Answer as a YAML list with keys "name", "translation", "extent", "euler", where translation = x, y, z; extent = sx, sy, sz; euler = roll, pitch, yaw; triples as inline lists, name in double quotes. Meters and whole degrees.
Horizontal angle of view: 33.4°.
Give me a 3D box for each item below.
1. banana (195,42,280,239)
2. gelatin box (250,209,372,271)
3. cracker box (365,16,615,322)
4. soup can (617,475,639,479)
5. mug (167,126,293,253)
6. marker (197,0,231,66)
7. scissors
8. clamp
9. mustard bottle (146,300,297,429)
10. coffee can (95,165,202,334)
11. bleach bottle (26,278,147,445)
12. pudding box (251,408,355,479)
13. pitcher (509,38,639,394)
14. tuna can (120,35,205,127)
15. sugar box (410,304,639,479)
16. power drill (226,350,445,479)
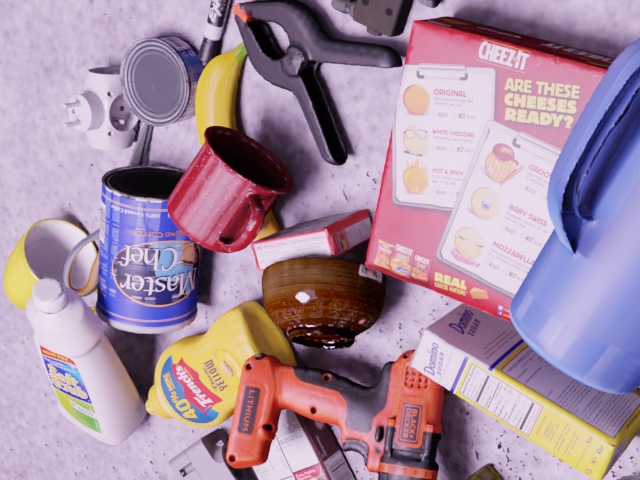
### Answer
- name: "banana"
  translation: [-0.082, -0.090, 1.009]
  extent: [0.070, 0.037, 0.198]
  euler: [1, 105, 34]
- name: "gelatin box"
  translation: [-0.006, 0.001, 0.964]
  extent: [0.089, 0.073, 0.030]
  euler: [-11, 98, 35]
- name: "cracker box"
  translation: [0.139, -0.055, 0.852]
  extent: [0.164, 0.072, 0.214]
  euler: [21, 114, 25]
- name: "soup can"
  translation: [0.252, 0.253, 0.873]
  extent: [0.069, 0.068, 0.102]
  euler: [29, 118, 23]
- name: "mug"
  translation: [-0.080, -0.035, 0.948]
  extent: [0.082, 0.093, 0.117]
  euler: [-54, 41, 22]
- name: "marker"
  translation: [-0.092, -0.218, 0.987]
  extent: [0.020, 0.020, 0.121]
  euler: [30, 119, 23]
- name: "scissors"
  translation: [-0.192, -0.020, 1.108]
  extent: [0.202, 0.096, 0.016]
  euler: [-56, 27, 7]
- name: "clamp"
  translation: [-0.014, -0.148, 0.945]
  extent: [0.172, 0.039, 0.120]
  euler: [37, 116, 26]
- name: "mustard bottle"
  translation: [-0.114, 0.140, 1.088]
  extent: [0.192, 0.058, 0.096]
  euler: [-31, 91, 36]
- name: "coffee can"
  translation: [-0.167, 0.008, 1.055]
  extent: [0.103, 0.102, 0.140]
  euler: [19, 114, 28]
- name: "bleach bottle"
  translation: [-0.249, 0.116, 1.091]
  extent: [0.103, 0.068, 0.251]
  euler: [28, 151, 24]
- name: "pudding box"
  translation: [-0.025, 0.219, 1.066]
  extent: [0.090, 0.039, 0.113]
  euler: [-28, 86, 37]
- name: "pitcher"
  translation: [0.227, -0.020, 0.731]
  extent: [0.149, 0.144, 0.243]
  euler: [34, 110, 11]
- name: "tuna can"
  translation: [-0.151, -0.155, 1.037]
  extent: [0.086, 0.033, 0.086]
  euler: [11, 110, 31]
- name: "sugar box"
  translation: [0.171, 0.118, 0.870]
  extent: [0.176, 0.093, 0.048]
  euler: [29, 118, 24]
- name: "power drill"
  translation: [0.015, 0.181, 0.955]
  extent: [0.188, 0.057, 0.184]
  euler: [7, 78, 13]
